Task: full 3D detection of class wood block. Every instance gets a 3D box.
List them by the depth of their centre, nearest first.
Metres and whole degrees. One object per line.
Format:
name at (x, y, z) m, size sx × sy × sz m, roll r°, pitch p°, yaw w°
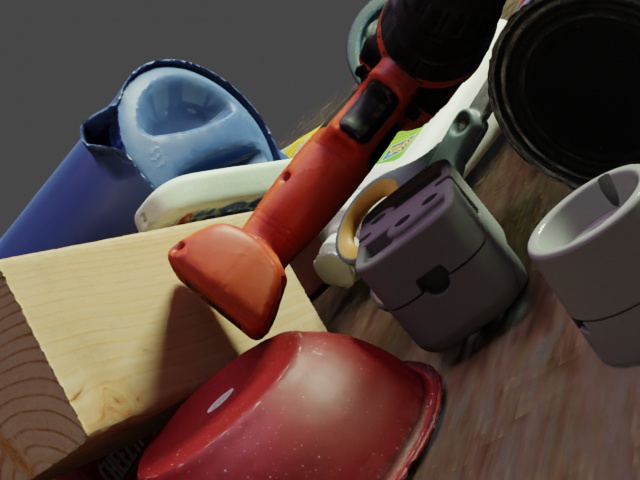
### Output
wood block at (-0.097, 0.054, 0.558) m, size 0.090 × 0.091 × 0.205 m, roll -34°, pitch -10°, yaw 30°

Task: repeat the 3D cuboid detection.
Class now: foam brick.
foam brick at (-0.005, 0.001, 0.749) m, size 0.078 × 0.051 × 0.053 m, roll -42°, pitch 11°, yaw -9°

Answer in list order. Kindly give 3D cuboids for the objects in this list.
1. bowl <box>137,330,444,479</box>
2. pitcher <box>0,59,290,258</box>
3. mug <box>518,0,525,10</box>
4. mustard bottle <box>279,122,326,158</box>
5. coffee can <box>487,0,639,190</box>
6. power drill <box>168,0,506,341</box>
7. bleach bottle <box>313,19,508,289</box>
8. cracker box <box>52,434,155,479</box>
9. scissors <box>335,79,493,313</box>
bowl at (-0.027, 0.089, 0.461) m, size 0.162 × 0.055 × 0.162 m, roll -38°, pitch 11°, yaw 8°
pitcher at (-0.139, -0.012, 0.796) m, size 0.243 × 0.149 × 0.144 m, roll -36°, pitch 14°, yaw 40°
mug at (0.177, -0.142, 0.626) m, size 0.117 × 0.093 × 0.082 m, roll 3°, pitch -51°, yaw -46°
mustard bottle at (-0.028, -0.056, 1.030) m, size 0.192 × 0.058 × 0.096 m, roll -21°, pitch 35°, yaw 59°
coffee can at (0.151, -0.100, 0.499) m, size 0.103 × 0.103 × 0.140 m, roll -29°, pitch 15°, yaw 44°
power drill at (0.010, -0.042, 0.494) m, size 0.187 × 0.057 × 0.184 m, roll -49°, pitch -4°, yaw -10°
bleach bottle at (0.063, -0.054, 0.720) m, size 0.103 × 0.068 × 0.250 m, roll -24°, pitch 21°, yaw 47°
cracker box at (-0.179, 0.154, 0.663) m, size 0.214 × 0.072 × 0.164 m, roll -36°, pitch 11°, yaw 23°
scissors at (0.066, -0.056, 0.591) m, size 0.096 × 0.016 × 0.202 m, roll 13°, pitch 78°, yaw 53°
